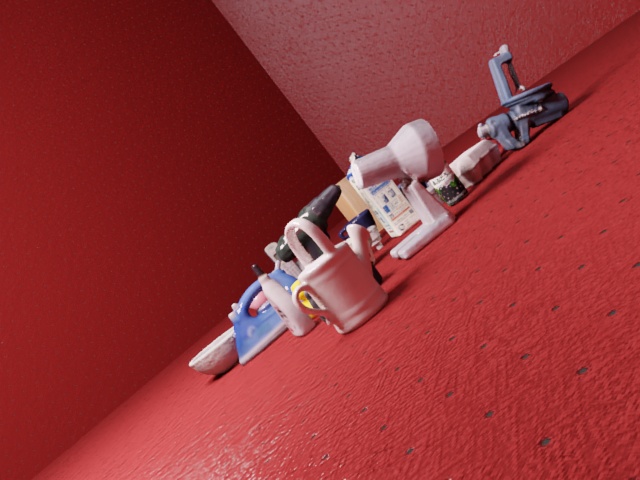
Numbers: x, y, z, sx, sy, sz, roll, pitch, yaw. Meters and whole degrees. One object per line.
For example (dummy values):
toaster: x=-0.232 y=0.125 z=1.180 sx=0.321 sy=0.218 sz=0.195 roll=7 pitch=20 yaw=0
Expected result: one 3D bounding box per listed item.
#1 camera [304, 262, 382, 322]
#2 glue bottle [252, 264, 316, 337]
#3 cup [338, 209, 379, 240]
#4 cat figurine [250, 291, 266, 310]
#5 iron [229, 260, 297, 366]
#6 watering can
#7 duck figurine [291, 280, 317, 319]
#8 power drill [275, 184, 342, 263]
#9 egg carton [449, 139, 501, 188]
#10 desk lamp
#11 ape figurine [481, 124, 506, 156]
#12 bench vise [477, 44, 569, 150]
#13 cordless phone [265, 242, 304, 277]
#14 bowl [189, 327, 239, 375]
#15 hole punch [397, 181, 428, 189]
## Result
camera: x=0.021 y=0.090 z=1.063 sx=0.143 sy=0.101 sz=0.137 roll=-36 pitch=4 yaw=34
glue bottle: x=-0.081 y=0.118 z=1.153 sx=0.037 sy=0.173 sz=0.078 roll=-39 pitch=4 yaw=-25
cup: x=0.121 y=-0.020 z=1.658 sx=0.118 sy=0.095 sz=0.091 roll=-38 pitch=3 yaw=-12
cat figurine: x=-0.160 y=0.179 z=1.710 sx=0.127 sy=0.118 sz=0.067 roll=-36 pitch=4 yaw=35
iron: x=-0.136 y=0.166 z=1.380 sx=0.259 sy=0.141 sz=0.118 roll=-40 pitch=4 yaw=-34
watering can: x=0.018 y=0.042 z=0.925 sx=0.100 sy=0.194 sz=0.173 roll=-35 pitch=4 yaw=40
duck figurine: x=-0.030 y=0.127 z=1.258 sx=0.104 sy=0.086 sz=0.078 roll=-36 pitch=4 yaw=32
power drill: x=0.013 y=0.005 z=1.432 sx=0.229 sy=0.208 sz=0.075 roll=-37 pitch=3 yaw=7
egg carton: x=0.369 y=-0.180 z=1.387 sx=0.151 sy=0.069 sz=0.107 roll=-40 pitch=4 yaw=-36
desk lamp: x=0.174 y=-0.104 z=1.130 sx=0.203 sy=0.213 sz=0.118 roll=-38 pitch=3 yaw=-9
ape figurine: x=0.442 y=-0.258 z=1.481 sx=0.077 sy=0.092 sz=0.076 roll=-37 pitch=3 yaw=13
bench vise: x=0.449 y=-0.334 z=1.339 sx=0.208 sy=0.220 sz=0.121 roll=-39 pitch=3 yaw=-16
cordless phone: x=-0.078 y=0.065 z=1.838 sx=0.148 sy=0.185 sz=0.094 roll=-40 pitch=4 yaw=-33
bowl: x=-0.241 y=0.287 z=1.439 sx=0.167 sy=0.075 sz=0.167 roll=-38 pitch=3 yaw=3
hole punch: x=0.282 y=-0.148 z=1.740 sx=0.108 sy=0.091 sz=0.101 roll=-37 pitch=3 yaw=9
